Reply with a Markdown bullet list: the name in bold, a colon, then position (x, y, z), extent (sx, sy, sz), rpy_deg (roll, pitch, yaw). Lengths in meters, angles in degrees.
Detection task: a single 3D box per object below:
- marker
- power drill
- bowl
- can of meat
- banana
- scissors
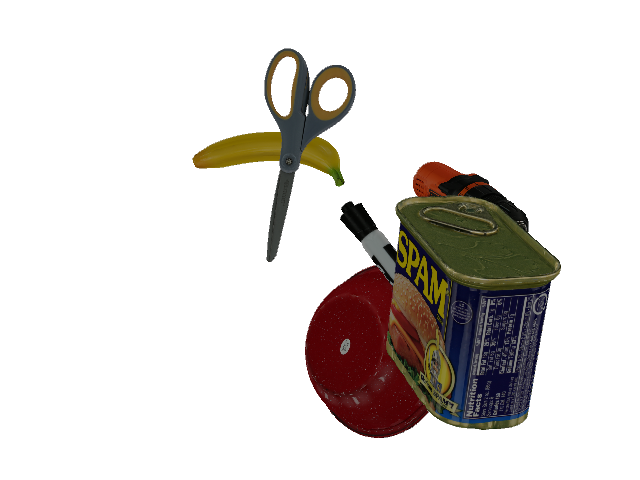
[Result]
- **marker**: position (0.053, 0.022, 0.740), extent (0.020, 0.121, 0.020), rpy_deg (-35, -13, -9)
- **power drill**: position (0.160, 0.023, 1.122), extent (0.057, 0.188, 0.185), rpy_deg (-12, 25, -19)
- **bowl**: position (0.038, 0.097, 0.971), extent (0.162, 0.162, 0.055), rpy_deg (0, -10, 42)
- **can of meat**: position (0.072, 0.034, 0.537), extent (0.057, 0.084, 0.102), rpy_deg (-3, 24, -16)
- **banana**: position (-0.058, -0.108, 1.319), extent (0.198, 0.037, 0.069), rpy_deg (7, 38, 17)
- **scissors**: position (-0.010, -0.083, 1.013), extent (0.096, 0.202, 0.016), rpy_deg (-4, -2, 6)
